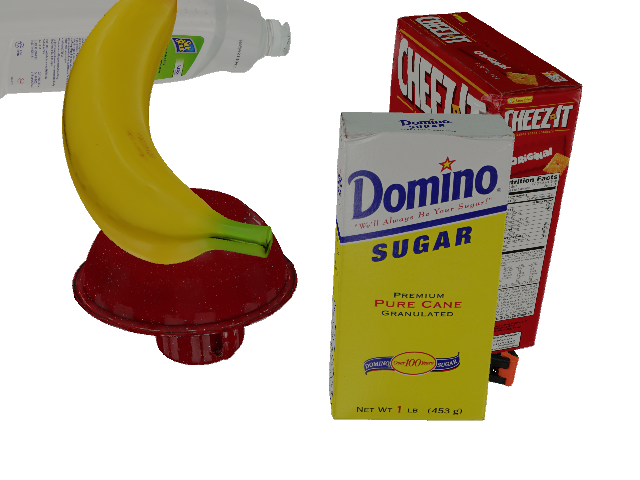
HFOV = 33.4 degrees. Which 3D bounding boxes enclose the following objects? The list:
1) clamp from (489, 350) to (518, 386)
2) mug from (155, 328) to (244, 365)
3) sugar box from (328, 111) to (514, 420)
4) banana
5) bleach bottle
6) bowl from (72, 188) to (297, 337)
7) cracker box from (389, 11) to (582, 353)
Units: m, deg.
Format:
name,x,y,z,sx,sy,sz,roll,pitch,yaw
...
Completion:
name,x,y,z,sx,sy,sz,roll,pitch,yaw
clamp,0.121,0.085,1.025,0.172,0.039,0.120,25,36,30
mug,-0.104,0.063,0.954,0.093,0.081,0.117,-18,35,-27
sugar box,0.054,0.017,0.606,0.093,0.176,0.048,0,25,-3
banana,-0.079,-0.052,0.468,0.069,0.037,0.198,-6,46,-18
bleach bottle,-0.151,-0.165,0.886,0.250,0.068,0.103,-2,-27,-16
bowl,-0.096,0.005,0.761,0.162,0.055,0.162,2,26,-1
cracker box,0.108,-0.044,0.809,0.072,0.214,0.164,-9,32,-21
